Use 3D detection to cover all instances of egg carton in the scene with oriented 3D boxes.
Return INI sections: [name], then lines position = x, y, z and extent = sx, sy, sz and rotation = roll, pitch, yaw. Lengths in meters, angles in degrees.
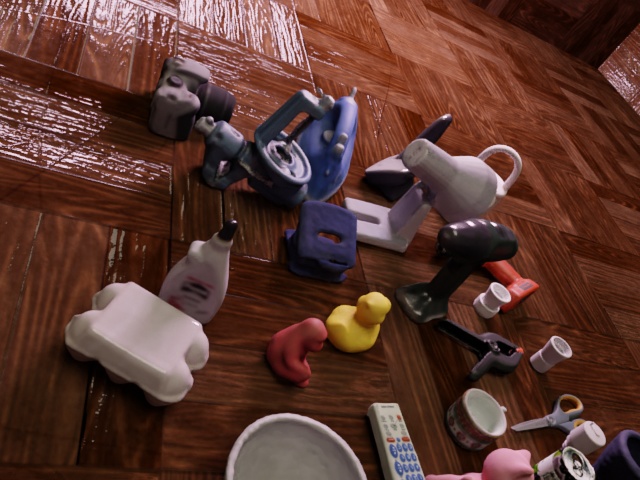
[egg carton]
position = -0.202, 0.116, 0.647
extent = 0.150, 0.069, 0.107
rotation = 32, 37, -5

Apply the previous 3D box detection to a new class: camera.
[camera]
position = -0.217, -0.246, 0.999
extent = 0.137, 0.100, 0.143
rotation = 17, 41, -22

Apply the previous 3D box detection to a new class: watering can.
[watering can]
position = 0.344, -0.112, 1.206
extent = 0.101, 0.194, 0.172
rotation = 19, 40, -20

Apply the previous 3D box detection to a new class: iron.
[iron]
position = 0.026, -0.183, 1.084
extent = 0.119, 0.141, 0.258
rotation = 25, 39, -13

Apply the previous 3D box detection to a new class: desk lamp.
[desk lamp]
position = 0.181, -0.078, 1.030
extent = 0.204, 0.213, 0.117
rotation = 13, 43, -27

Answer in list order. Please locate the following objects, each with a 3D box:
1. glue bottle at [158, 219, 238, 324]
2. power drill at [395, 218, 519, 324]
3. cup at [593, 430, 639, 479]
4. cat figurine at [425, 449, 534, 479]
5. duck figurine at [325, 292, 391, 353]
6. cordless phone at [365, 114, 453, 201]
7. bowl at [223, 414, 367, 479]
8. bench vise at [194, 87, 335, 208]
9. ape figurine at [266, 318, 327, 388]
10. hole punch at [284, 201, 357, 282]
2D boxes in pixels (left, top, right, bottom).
[glue bottle]
position = -0.138, 0.034, 0.699
extent = 0.078, 0.173, 0.037
rotation = 22, 39, -17
[power drill]
position = 0.218, 0.044, 0.930
extent = 0.230, 0.208, 0.075
rotation = -9, 55, -42
[cup]
position = 0.477, 0.359, 0.884
extent = 0.118, 0.095, 0.091
rotation = 23, 39, -16
[cat figurine]
position = 0.214, 0.305, 0.723
extent = 0.128, 0.117, 0.067
rotation = 8, 45, -31
[duck figurine]
position = 0.062, 0.113, 0.839
extent = 0.105, 0.086, 0.077
rotation = -15, 59, -45
[cordless phone]
position = 0.186, -0.181, 1.167
extent = 0.094, 0.185, 0.148
rotation = 42, 38, 9
[bowl]
position = -0.033, 0.275, 0.602
extent = 0.168, 0.074, 0.167
rotation = 21, 40, -18
[bench vise]
position = -0.083, -0.154, 0.905
extent = 0.208, 0.219, 0.121
rotation = 7, 46, -32
[ape figurine]
position = -0.023, 0.137, 0.743
extent = 0.076, 0.092, 0.078
rotation = 37, 37, 2
[hole punch]
position = 0.008, 0.003, 0.911
extent = 0.109, 0.091, 0.101
rotation = 13, 43, -27
